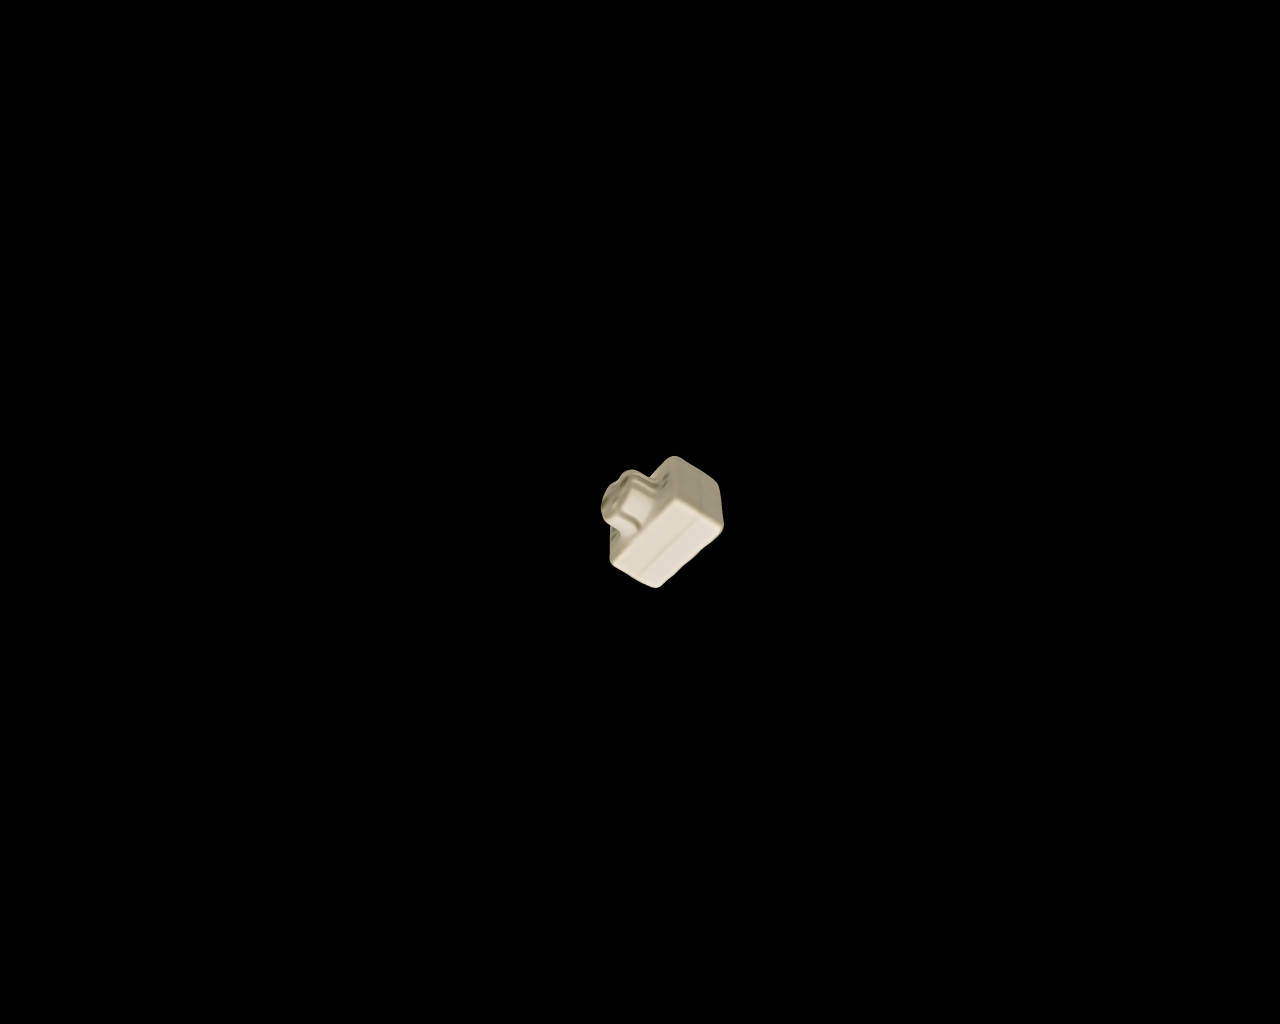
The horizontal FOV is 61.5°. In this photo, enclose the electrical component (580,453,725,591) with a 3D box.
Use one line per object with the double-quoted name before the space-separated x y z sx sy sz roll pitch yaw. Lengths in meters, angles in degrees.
"electrical component" 0.001 -0.003 0.650 0.076 0.065 0.047 31 32 -22
